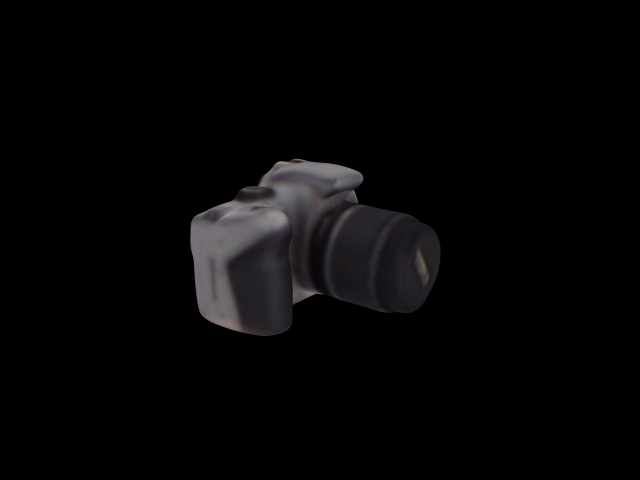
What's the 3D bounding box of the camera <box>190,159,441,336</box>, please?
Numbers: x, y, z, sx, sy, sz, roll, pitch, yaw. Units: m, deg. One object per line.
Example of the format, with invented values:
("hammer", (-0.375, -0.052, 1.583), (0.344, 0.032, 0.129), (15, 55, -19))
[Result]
("camera", (0.004, 0.001, 0.400), (0.136, 0.101, 0.143), (13, 22, 36))
